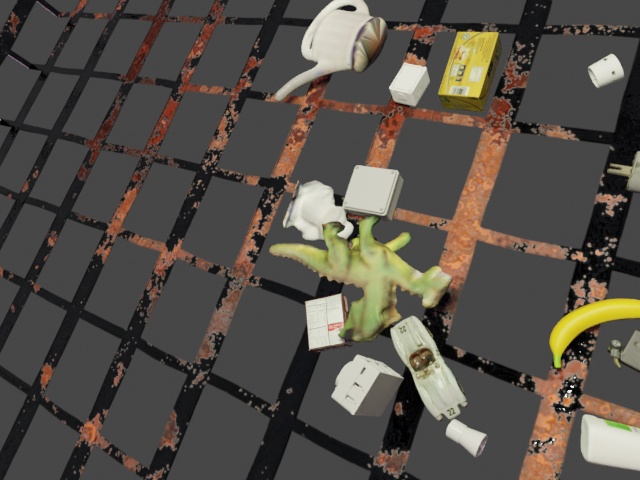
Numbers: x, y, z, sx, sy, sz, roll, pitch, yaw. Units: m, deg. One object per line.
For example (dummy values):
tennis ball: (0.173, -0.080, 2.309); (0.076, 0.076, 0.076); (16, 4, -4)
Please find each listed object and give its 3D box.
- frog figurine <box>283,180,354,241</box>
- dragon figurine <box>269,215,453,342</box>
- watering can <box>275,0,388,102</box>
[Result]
frog figurine: (0.004, -0.060, 1.201); (0.159, 0.121, 0.139); (19, 78, -6)
dragon figurine: (0.071, 0.089, 1.071); (0.408, 0.120, 0.248); (-12, 62, 24)
watering can: (0.036, -0.485, 1.338); (0.226, 0.102, 0.349); (24, 82, 32)
